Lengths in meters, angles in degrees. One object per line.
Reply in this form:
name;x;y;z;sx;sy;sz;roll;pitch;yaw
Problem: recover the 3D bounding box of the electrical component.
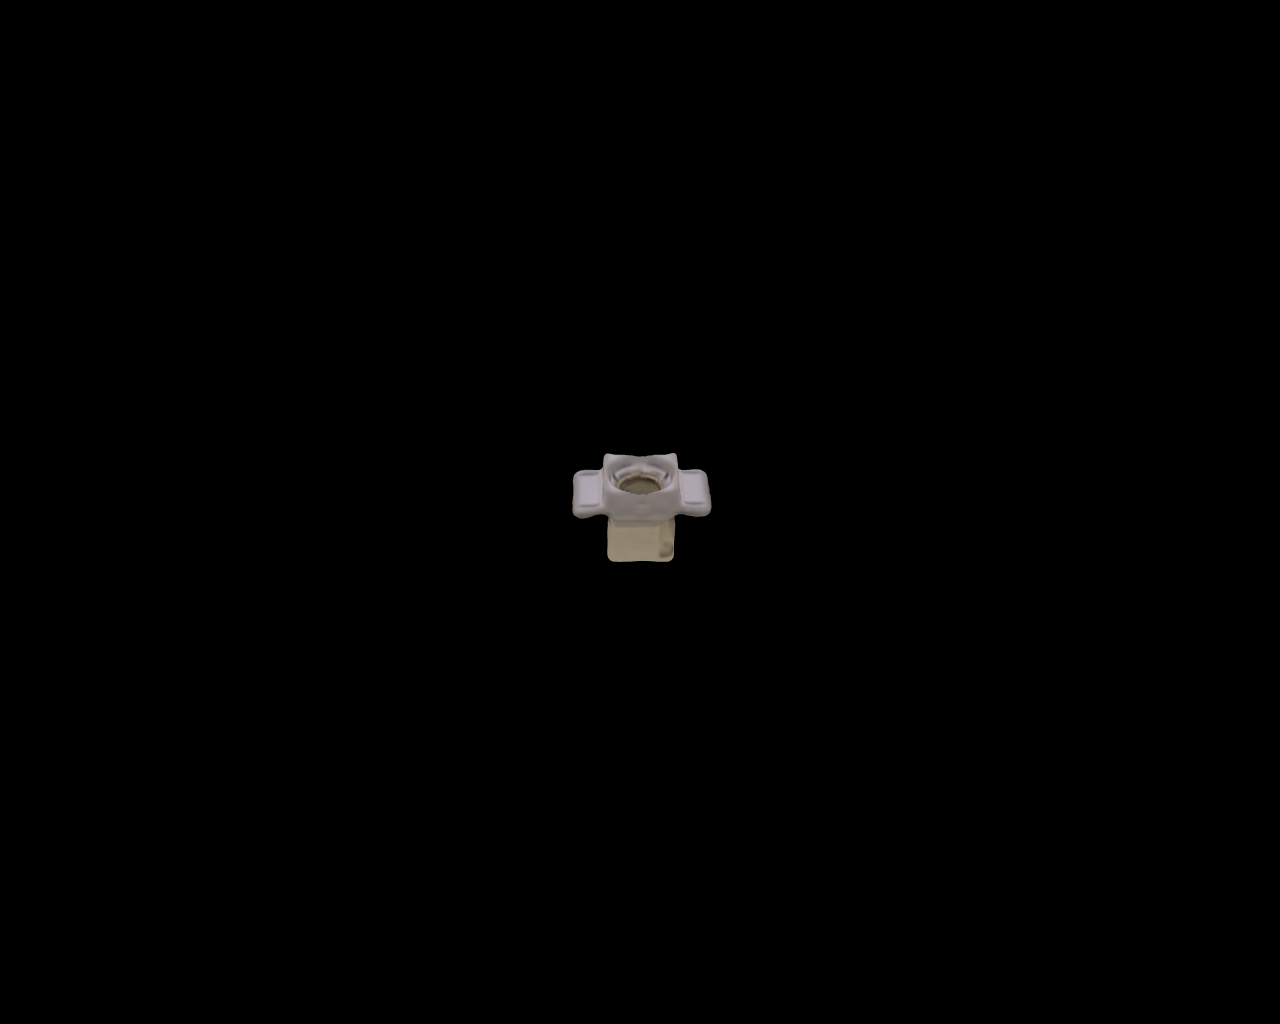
electrical component;0.001;-0.003;0.650;0.081;0.063;0.042;0;40;0
